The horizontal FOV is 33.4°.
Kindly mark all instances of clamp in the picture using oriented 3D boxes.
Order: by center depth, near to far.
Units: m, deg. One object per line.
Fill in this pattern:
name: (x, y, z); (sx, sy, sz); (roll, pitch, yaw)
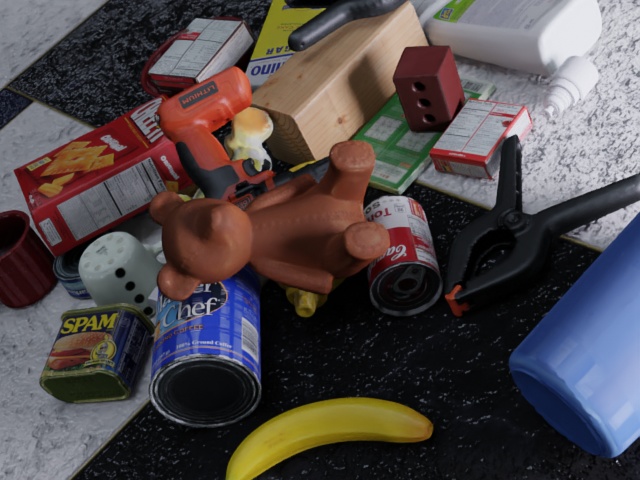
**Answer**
clamp: (0.194, -0.010, 0.989); (0.165, 0.036, 0.209); (16, 60, 42)
clamp: (0.033, -0.279, 1.225); (0.171, 0.039, 0.120); (-21, 46, 1)

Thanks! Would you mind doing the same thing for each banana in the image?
banana: (-0.001, 0.172, 0.920); (0.198, 0.037, 0.069); (-22, 57, 11)

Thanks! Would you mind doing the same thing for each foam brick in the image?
foam brick: (0.118, -0.162, 1.141); (0.053, 0.078, 0.051); (2, 48, 29)

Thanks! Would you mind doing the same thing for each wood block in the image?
wood block: (0.025, -0.185, 1.233); (0.090, 0.090, 0.206); (23, 62, 44)

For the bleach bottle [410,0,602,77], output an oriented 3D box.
bleach bottle: (0.192, -0.253, 1.228); (0.102, 0.068, 0.251); (-43, 39, -19)

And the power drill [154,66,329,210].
power drill: (-0.077, -0.085, 1.084); (0.184, 0.057, 0.188); (-26, 60, 2)

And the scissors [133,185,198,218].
scissors: (-0.212, -0.052, 1.294); (0.202, 0.016, 0.096); (-10, 42, 22)

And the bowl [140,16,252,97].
bowl: (-0.153, -0.223, 1.407); (0.162, 0.055, 0.162); (-17, 42, 15)

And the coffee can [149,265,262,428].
coffee can: (-0.107, 0.091, 1.012); (0.103, 0.102, 0.140); (-19, 41, 13)

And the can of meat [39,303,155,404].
can of meat: (-0.229, 0.118, 1.095); (0.102, 0.057, 0.084); (-8, 47, 25)

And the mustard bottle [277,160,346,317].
mustard bottle: (-0.007, 0.001, 1.082); (0.096, 0.058, 0.191); (-11, 43, 16)

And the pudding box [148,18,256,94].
pudding box: (-0.148, -0.229, 1.337); (0.090, 0.039, 0.113); (13, 58, 38)

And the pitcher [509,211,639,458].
pitcher: (0.268, 0.051, 0.811); (0.242, 0.149, 0.145); (-43, 78, -10)

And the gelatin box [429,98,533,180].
gelatin box: (0.168, -0.106, 1.112); (0.073, 0.030, 0.089); (14, 56, 42)

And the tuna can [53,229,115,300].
tuna can: (-0.263, 0.025, 1.229); (0.086, 0.033, 0.086); (-17, 41, 15)

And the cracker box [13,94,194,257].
cracker box: (-0.248, -0.084, 1.271); (0.213, 0.072, 0.164); (-29, 29, -9)

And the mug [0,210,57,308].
mug: (-0.369, 0.032, 1.248); (0.117, 0.081, 0.093); (-34, 40, -6)

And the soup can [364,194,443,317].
soup can: (0.075, 0.013, 1.012); (0.068, 0.068, 0.102); (-20, 41, 11)

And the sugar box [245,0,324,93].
sugar box: (-0.030, -0.243, 1.337); (0.093, 0.048, 0.176); (4, 53, 18)
